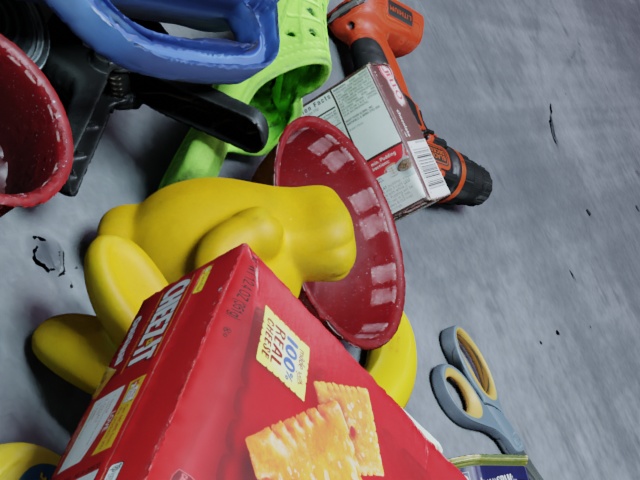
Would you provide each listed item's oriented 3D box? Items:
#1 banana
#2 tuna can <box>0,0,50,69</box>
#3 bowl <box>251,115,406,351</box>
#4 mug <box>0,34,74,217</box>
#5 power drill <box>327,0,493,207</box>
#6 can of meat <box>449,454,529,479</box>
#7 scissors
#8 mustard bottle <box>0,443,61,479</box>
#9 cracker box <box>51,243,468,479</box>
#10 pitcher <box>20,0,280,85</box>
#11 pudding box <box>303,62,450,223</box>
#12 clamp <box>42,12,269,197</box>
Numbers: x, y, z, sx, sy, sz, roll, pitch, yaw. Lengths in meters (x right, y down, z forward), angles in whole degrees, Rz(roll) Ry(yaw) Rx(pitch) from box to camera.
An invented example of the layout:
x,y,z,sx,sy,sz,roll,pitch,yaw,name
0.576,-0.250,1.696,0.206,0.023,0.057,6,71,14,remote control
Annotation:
x,y,z,sx,sy,sz,roll,pitch,yaw,name
0.030,0.096,0.728,0.069,0.037,0.197,34,32,-2,banana
-0.186,-0.115,0.566,0.086,0.034,0.086,36,39,-36,tuna can
-0.005,0.001,0.715,0.162,0.055,0.162,38,43,-46,bowl
-0.172,-0.030,0.471,0.093,0.082,0.117,32,41,-41,mug
0.081,-0.122,0.957,0.184,0.057,0.188,13,55,-52,power drill
0.116,0.199,0.749,0.101,0.058,0.084,15,56,-51,can of meat
0.144,0.165,0.861,0.096,0.016,0.202,-23,86,-58,scissors
-0.116,0.141,0.440,0.191,0.058,0.096,48,35,-21,mustard bottle
-0.002,0.132,0.405,0.213,0.072,0.164,47,34,-21,cracker box
-0.116,-0.164,0.521,0.149,0.145,0.242,26,20,28,pitcher
0.032,-0.063,0.802,0.039,0.090,0.113,-13,77,-58,pudding box
-0.120,-0.086,0.597,0.120,0.039,0.172,-18,45,-31,clamp
